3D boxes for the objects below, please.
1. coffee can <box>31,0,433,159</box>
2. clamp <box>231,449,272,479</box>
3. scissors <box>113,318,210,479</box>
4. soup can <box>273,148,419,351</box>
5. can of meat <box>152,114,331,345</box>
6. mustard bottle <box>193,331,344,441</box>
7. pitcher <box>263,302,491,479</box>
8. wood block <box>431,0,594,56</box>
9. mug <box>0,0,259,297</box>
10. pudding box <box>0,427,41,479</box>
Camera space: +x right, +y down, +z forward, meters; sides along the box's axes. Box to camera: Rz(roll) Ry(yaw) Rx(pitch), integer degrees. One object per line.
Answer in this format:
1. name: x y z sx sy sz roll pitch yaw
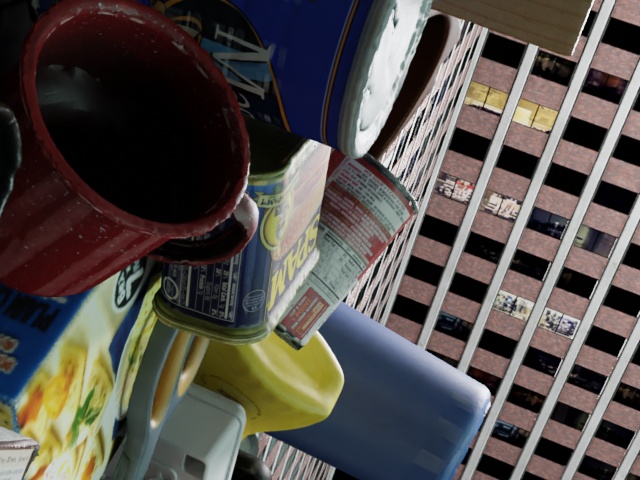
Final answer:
1. coffee can: -0.031 -0.105 0.438 0.102 0.140 0.103 22 89 -81
2. clamp: -0.109 0.158 0.755 0.039 0.120 0.172 69 -12 -23
3. scissors: -0.091 0.110 0.561 0.096 0.016 0.202 -54 164 -63
4. soup can: -0.004 0.001 0.580 0.102 0.068 0.068 -50 169 -7
5. can of meat: -0.032 -0.016 0.484 0.102 0.057 0.084 -56 158 -56
6. mustard bottle: -0.078 0.094 0.686 0.192 0.096 0.058 -27 -153 45
7. pitcher: 0.008 0.115 0.861 0.149 0.243 0.145 -41 155 -60
8. wood block: 0.051 -0.181 0.537 0.090 0.206 0.090 -59 167 -47
9. mug: -0.077 -0.024 0.397 0.082 0.117 0.093 -30 -137 41
10. pudding box: -0.144 0.060 0.311 0.113 0.090 0.039 60 51 -79
